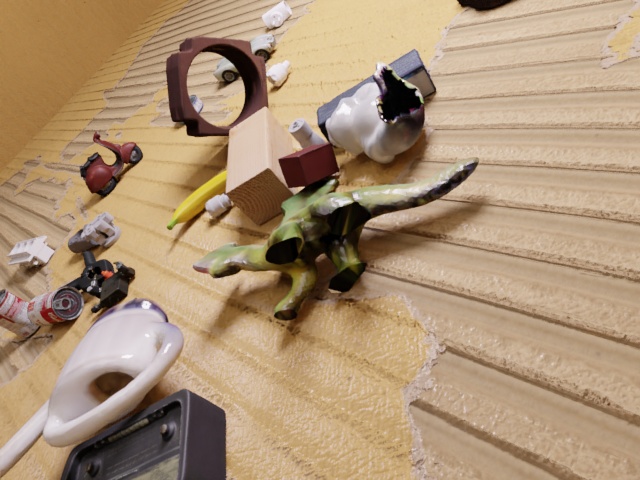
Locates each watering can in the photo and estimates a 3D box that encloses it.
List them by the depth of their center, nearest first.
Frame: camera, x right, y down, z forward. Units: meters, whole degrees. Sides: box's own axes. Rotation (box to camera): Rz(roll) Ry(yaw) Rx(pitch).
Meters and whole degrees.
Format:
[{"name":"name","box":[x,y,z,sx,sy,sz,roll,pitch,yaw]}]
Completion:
[{"name":"watering can","box":[-0.336,0.209,0.737,0.346,0.102,0.228,-31,22,7]}]

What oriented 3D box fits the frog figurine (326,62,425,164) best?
[{"name":"frog figurine","box":[0.082,-0.177,0.797,0.157,0.123,0.139,-42,59,54]}]

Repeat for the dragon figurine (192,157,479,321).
[{"name":"dragon figurine","box":[0.002,-0.037,0.734,0.410,0.120,0.247,-29,30,3]}]
